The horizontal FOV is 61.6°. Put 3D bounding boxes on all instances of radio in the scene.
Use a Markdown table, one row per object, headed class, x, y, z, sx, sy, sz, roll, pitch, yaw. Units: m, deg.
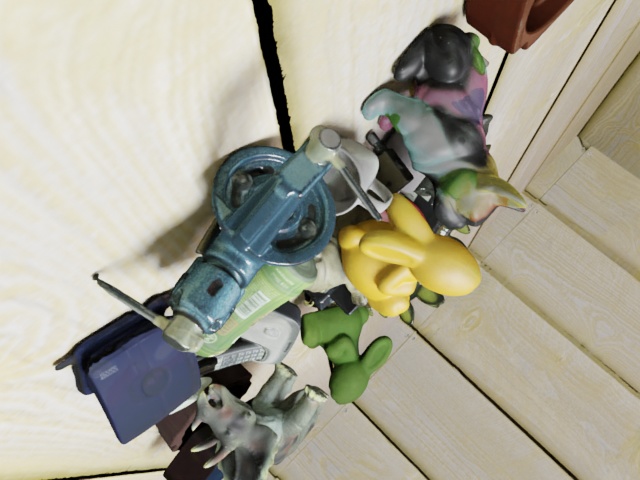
| class | x | y | z | sx | sy | sz | roll | pitch | yaw |
| --- | --- | --- | --- | --- | --- | --- | --- | --- | --- |
| radio | -0.168 | 0.373 | 0.982 | 0.131 | 0.073 | 0.229 | -53 | 160 | 20 |

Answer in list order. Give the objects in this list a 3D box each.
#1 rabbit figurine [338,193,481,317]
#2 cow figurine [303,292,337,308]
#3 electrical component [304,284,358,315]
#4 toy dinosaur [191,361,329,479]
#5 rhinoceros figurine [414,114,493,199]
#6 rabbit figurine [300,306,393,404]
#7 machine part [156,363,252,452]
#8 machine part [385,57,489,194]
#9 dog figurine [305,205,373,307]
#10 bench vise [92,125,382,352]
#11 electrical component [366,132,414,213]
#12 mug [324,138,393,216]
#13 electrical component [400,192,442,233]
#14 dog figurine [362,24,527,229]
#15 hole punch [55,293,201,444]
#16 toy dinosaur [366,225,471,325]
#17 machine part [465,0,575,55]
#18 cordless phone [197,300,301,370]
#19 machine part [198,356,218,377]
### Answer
| class | x | y | z | sx | sy | sz | roll | pitch | yaw |
| --- | --- | --- | --- | --- | --- | --- | --- | --- | --- |
| rabbit figurine | 0.115 | 0.017 | 0.671 | 0.122 | 0.173 | 0.162 | -53 | 129 | -21 |
| cow figurine | 0.042 | 0.064 | 0.978 | 0.167 | 0.068 | 0.098 | -44 | 158 | 24 |
| electrical component | 0.017 | 0.074 | 0.873 | 0.075 | 0.119 | 0.047 | -45 | 163 | -14 |
| toy dinosaur | -0.078 | 0.308 | 0.888 | 0.192 | 0.131 | 0.404 | -51 | 160 | -12 |
| rhinoceros figurine | 0.204 | -0.151 | 0.834 | 0.190 | 0.112 | 0.073 | -66 | 171 | 18 |
| rabbit figurine | 0.050 | 0.212 | 0.994 | 0.159 | 0.170 | 0.121 | -10 | 164 | -9 |
| machine part | -0.198 | 0.278 | 0.923 | 0.179 | 0.056 | 0.179 | -42 | 161 | -18 |
| machine part | 0.149 | -0.152 | 0.756 | 0.243 | 0.079 | 0.079 | -53 | 162 | 20 |
| dog figurine | 0.001 | 0.000 | 0.734 | 0.190 | 0.121 | 0.172 | 26 | 71 | -54 |
| bench vise | -0.056 | -0.012 | 0.466 | 0.224 | 0.129 | 0.240 | -44 | -178 | -35 |
| electrical component | 0.083 | -0.084 | 0.722 | 0.078 | 0.102 | 0.045 | -46 | 170 | 33 |
| mug | 0.038 | -0.075 | 0.624 | 0.107 | 0.110 | 0.080 | -43 | 159 | -60 |
| electrical component | 0.172 | -0.063 | 0.946 | 0.058 | 0.115 | 0.134 | -34 | 160 | -42 |
| dog figurine | 0.173 | -0.123 | 0.637 | 0.191 | 0.219 | 0.108 | -50 | 166 | 10 |
| hole punch | -0.191 | 0.137 | 0.571 | 0.142 | 0.092 | 0.115 | -31 | 153 | -34 |
| toy dinosaur | 0.187 | 0.041 | 1.078 | 0.105 | 0.199 | 0.471 | -32 | 159 | -49 |
| machine part | 0.258 | -0.331 | 0.601 | 0.201 | 0.087 | 0.201 | -47 | 165 | -1 |
| cordless phone | -0.129 | 0.135 | 0.748 | 0.184 | 0.089 | 0.146 | -13 | 150 | -30 |
| machine part | -0.197 | 0.187 | 0.677 | 0.139 | 0.039 | 0.084 | -30 | 177 | 11 |
